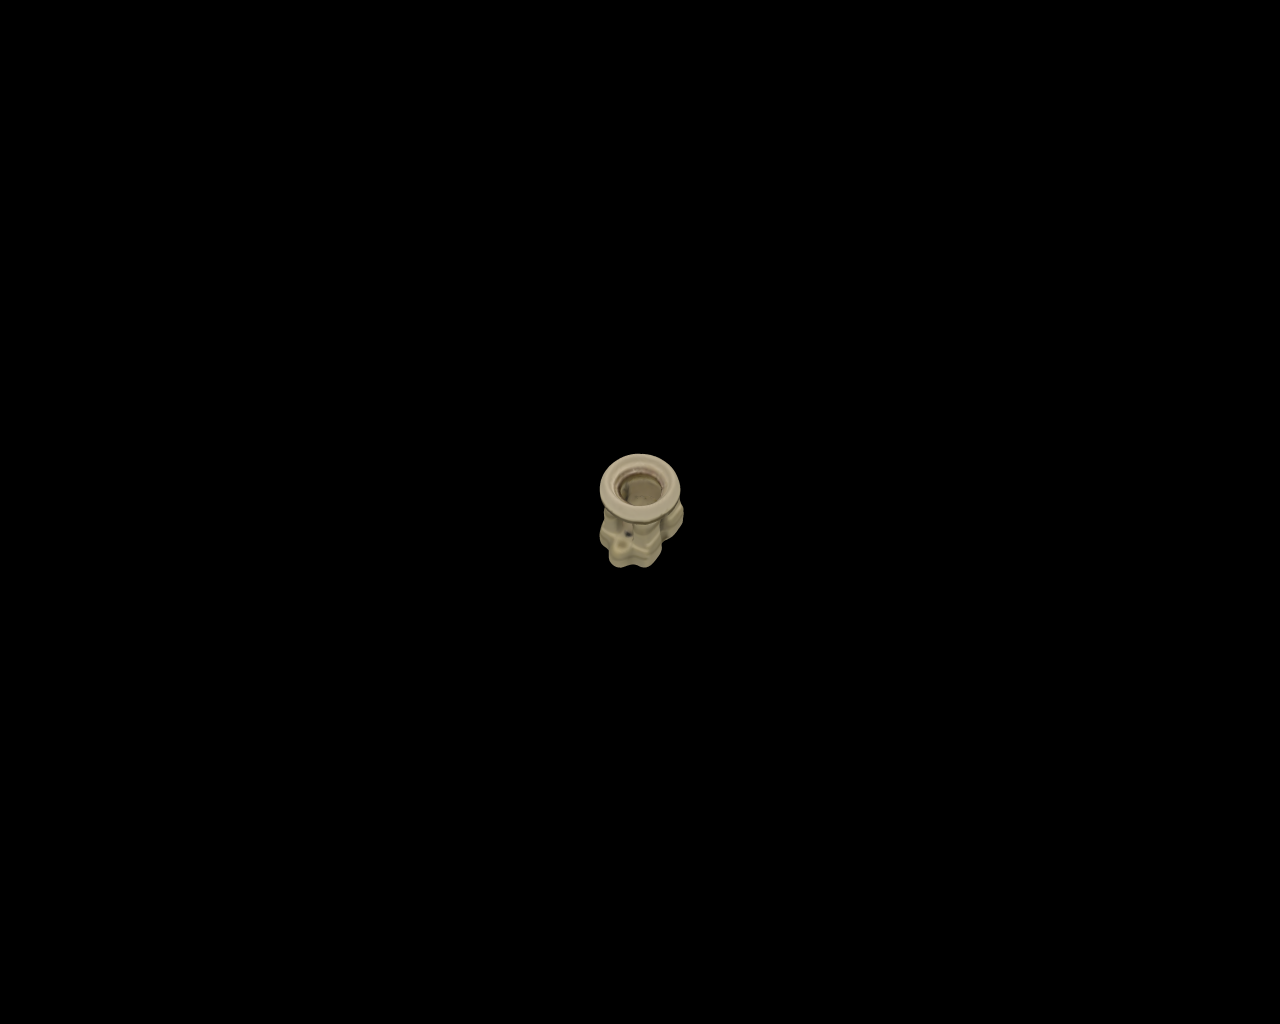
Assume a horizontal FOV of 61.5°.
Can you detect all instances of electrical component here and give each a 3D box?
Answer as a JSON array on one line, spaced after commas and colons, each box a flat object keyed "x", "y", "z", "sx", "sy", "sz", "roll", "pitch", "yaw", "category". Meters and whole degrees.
[{"x": 0.001, "y": -0.003, "z": 0.650, "sx": 0.048, "sy": 0.066, "sz": 0.055, "roll": 27, "pitch": -32, "yaw": 18, "category": "electrical component"}]
